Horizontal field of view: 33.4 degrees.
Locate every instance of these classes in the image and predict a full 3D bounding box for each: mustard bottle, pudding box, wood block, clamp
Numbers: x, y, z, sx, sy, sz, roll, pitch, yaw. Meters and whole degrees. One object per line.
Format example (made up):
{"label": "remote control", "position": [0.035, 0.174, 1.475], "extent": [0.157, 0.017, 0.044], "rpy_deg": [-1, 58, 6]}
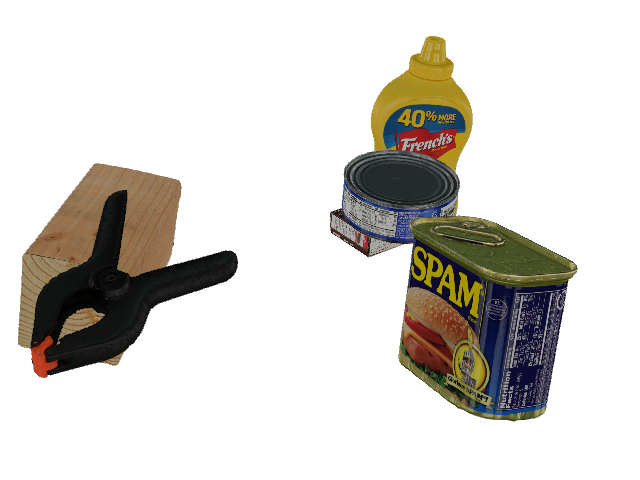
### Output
{"label": "mustard bottle", "position": [0.095, -0.101, 1.021], "extent": [0.096, 0.192, 0.058], "rpy_deg": [2, 28, -9]}
{"label": "pudding box", "position": [0.083, -0.023, 1.526], "extent": [0.113, 0.039, 0.090], "rpy_deg": [-22, 36, -32]}
{"label": "wood block", "position": [-0.194, 0.014, 0.968], "extent": [0.090, 0.091, 0.206], "rpy_deg": [12, 25, 0]}
{"label": "clamp", "position": [-0.158, 0.029, 0.793], "extent": [0.120, 0.039, 0.171], "rpy_deg": [32, 49, 26]}

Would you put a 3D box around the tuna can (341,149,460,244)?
{"label": "tuna can", "position": [0.059, -0.033, 0.791], "extent": [0.086, 0.034, 0.086], "rpy_deg": [3, 32, -2]}

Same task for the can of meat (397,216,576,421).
{"label": "can of meat", "position": [0.087, 0.041, 0.585], "extent": [0.057, 0.084, 0.102], "rpy_deg": [-3, 19, -26]}
